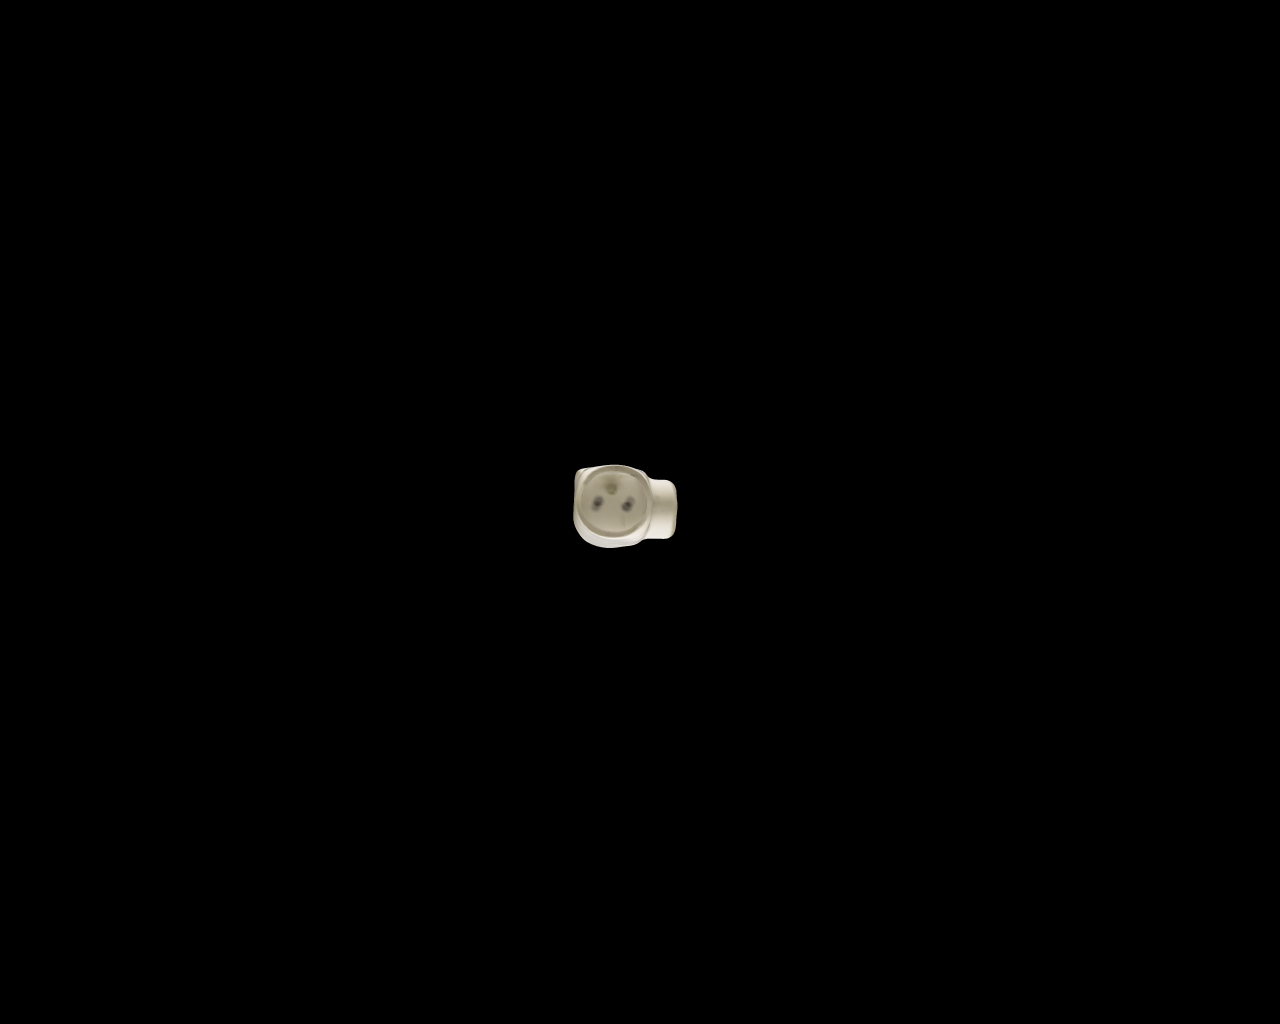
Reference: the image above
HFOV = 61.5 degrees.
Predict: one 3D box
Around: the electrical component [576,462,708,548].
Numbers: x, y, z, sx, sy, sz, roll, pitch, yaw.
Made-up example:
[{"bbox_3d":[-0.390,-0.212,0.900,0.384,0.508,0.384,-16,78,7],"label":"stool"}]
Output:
[{"bbox_3d":[0.001,-0.003,0.650,0.079,0.043,0.077,0,-7,-4],"label":"electrical component"}]
